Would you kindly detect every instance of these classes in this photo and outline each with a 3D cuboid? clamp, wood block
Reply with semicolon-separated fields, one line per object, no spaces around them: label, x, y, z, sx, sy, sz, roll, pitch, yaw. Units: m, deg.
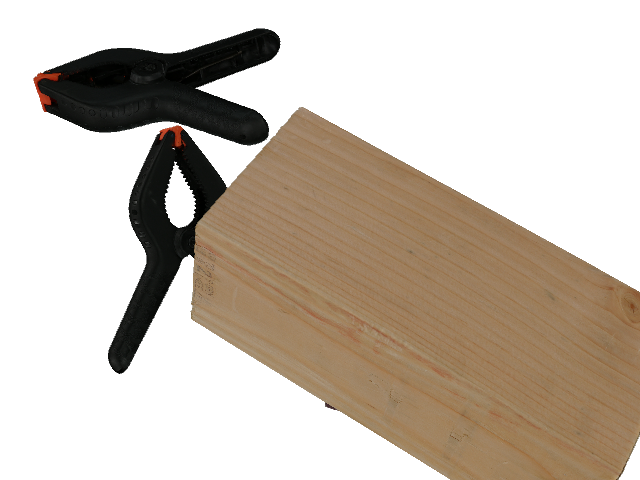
clamp;-0.107;-0.111;0.739;0.171;0.039;0.120;6;37;10
wood block;0.049;0.038;0.503;0.206;0.090;0.090;30;-33;12
clamp;-0.109;0.006;0.937;0.164;0.210;0.036;-1;0;-33

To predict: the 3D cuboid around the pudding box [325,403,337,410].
pudding box;0.054;0.082;0.744;0.114;0.090;0.039;9;21;34
